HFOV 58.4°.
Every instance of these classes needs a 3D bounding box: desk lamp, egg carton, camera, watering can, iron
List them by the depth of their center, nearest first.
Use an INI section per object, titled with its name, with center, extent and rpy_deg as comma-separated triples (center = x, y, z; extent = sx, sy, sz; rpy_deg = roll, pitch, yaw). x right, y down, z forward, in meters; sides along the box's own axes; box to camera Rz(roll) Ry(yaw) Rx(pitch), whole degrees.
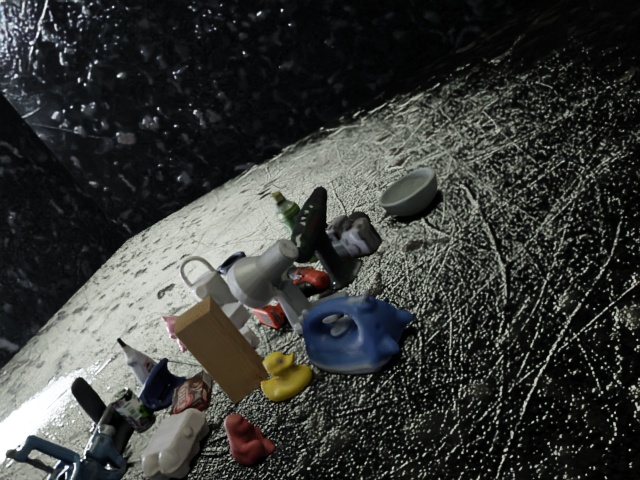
[iron]
center = 0.037, 0.165, 1.071
extent = 0.257, 0.142, 0.119
rpy_deg = -19, 25, 40
[egg carton]
center = -0.287, 0.410, 1.146
extent = 0.107, 0.069, 0.150
rpy_deg = -25, 22, 26
[desk lamp]
center = -0.078, 0.104, 1.295
extent = 0.202, 0.214, 0.118
rpy_deg = -24, 22, 29
[camera]
center = 0.088, -0.027, 1.498
extent = 0.142, 0.101, 0.137
rpy_deg = -17, 26, 42
[watering can]
center = -0.333, 0.131, 1.685
extent = 0.101, 0.194, 0.172
rpy_deg = -42, 20, -17

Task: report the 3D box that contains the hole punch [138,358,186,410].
[hole punch]
center = -0.411, 0.363, 1.430
extent = 0.101, 0.091, 0.109
rpy_deg = -24, 22, 30

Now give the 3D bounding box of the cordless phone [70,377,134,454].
[cordless phone]
center = -0.540, 0.425, 1.355
extent = 0.094, 0.185, 0.147
rpy_deg = -32, 20, 10

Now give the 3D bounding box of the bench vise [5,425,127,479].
[bench vise]
center = -0.533, 0.464, 1.198
extent = 0.121, 0.220, 0.207
rpy_deg = -26, 22, 25

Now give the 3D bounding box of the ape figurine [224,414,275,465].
[ape figurine]
center = -0.133, 0.345, 1.008
extent = 0.076, 0.092, 0.078
rpy_deg = -31, 20, 13

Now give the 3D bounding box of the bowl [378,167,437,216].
[bowl]
center = 0.240, -0.112, 1.486
extent = 0.167, 0.075, 0.167
rpy_deg = -31, 20, 13

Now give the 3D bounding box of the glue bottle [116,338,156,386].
[glue bottle]
center = -0.477, 0.323, 1.508
extent = 0.037, 0.173, 0.078
rpy_deg = -30, 20, 14

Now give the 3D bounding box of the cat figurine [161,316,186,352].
[cat figurine]
center = -0.408, 0.252, 1.644
extent = 0.067, 0.118, 0.127
rpy_deg = -41, 20, -14

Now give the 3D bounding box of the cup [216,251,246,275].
[cup]
center = -0.259, 0.101, 1.784
extent = 0.117, 0.095, 0.092
rpy_deg = -27, 21, 24

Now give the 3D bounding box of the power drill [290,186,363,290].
[power drill]
center = 0.013, 0.005, 1.385
extent = 0.075, 0.209, 0.230
rpy_deg = -22, 24, 34

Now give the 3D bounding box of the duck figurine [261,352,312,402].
[duck figurine]
center = -0.078, 0.260, 1.124
extent = 0.104, 0.086, 0.077
rpy_deg = -31, 20, 12
